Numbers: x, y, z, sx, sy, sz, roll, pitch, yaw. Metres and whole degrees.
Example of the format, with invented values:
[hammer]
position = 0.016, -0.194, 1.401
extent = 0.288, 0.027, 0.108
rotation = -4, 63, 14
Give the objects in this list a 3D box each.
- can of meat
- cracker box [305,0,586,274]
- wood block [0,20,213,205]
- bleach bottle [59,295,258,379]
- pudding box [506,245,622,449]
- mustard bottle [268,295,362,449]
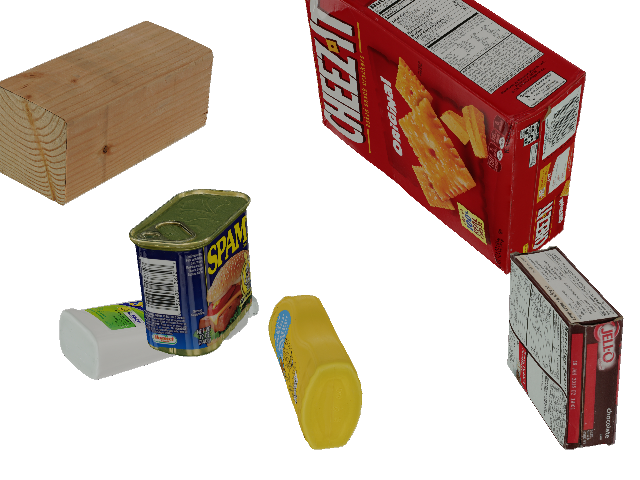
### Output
[can of meat]
position = -0.085, 0.021, 0.735
extent = 0.057, 0.084, 0.102
rotation = 5, 23, 17
[cracker box]
position = 0.083, -0.099, 0.773
extent = 0.072, 0.164, 0.214
rotation = -37, 57, -19
[wood block]
position = -0.201, -0.127, 1.012
extent = 0.090, 0.091, 0.205
rotation = 27, 38, 21
[bleach bottle]
position = -0.192, 0.104, 1.341
extent = 0.250, 0.068, 0.103
rotation = -13, 29, -38
[pudding box]
position = 0.155, 0.066, 0.689
extent = 0.039, 0.090, 0.113
rotation = -6, 24, -9
[mustard bottle]
position = -0.012, 0.108, 1.027
extent = 0.058, 0.096, 0.192
rotation = -5, 28, -13
